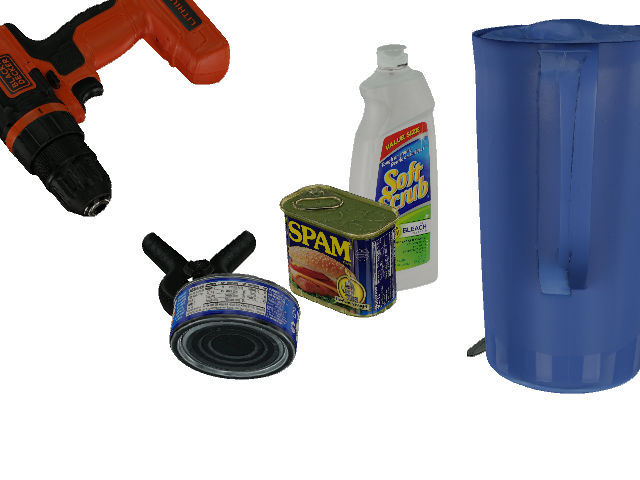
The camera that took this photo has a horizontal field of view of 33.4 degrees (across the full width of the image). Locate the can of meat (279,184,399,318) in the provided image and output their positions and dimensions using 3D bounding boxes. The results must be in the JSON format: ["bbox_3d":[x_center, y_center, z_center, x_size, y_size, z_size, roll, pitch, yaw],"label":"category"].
[{"bbox_3d":[0.017,0.010,0.899,0.102,0.084,0.057,21,37,36],"label":"can of meat"}]

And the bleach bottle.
[{"bbox_3d":[0.070,-0.073,1.099,0.102,0.251,0.068,-10,23,-16],"label":"bleach bottle"}]

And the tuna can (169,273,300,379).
[{"bbox_3d":[-0.057,0.059,0.708,0.086,0.033,0.086,2,-35,1],"label":"tuna can"}]

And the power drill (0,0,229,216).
[{"bbox_3d":[-0.164,-0.122,0.816,0.187,0.184,0.057,-32,-15,-29],"label":"power drill"}]

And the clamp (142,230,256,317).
[{"bbox_3d":[-0.114,0.035,1.089,0.120,0.039,0.171,-11,34,-9],"label":"clamp"}]

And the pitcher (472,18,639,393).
[{"bbox_3d":[0.164,-0.023,0.711,0.149,0.243,0.145,-10,18,-27],"label":"pitcher"}]

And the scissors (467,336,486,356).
[{"bbox_3d":[0.175,0.058,0.967,0.201,0.016,0.096,-9,37,-38],"label":"scissors"}]
